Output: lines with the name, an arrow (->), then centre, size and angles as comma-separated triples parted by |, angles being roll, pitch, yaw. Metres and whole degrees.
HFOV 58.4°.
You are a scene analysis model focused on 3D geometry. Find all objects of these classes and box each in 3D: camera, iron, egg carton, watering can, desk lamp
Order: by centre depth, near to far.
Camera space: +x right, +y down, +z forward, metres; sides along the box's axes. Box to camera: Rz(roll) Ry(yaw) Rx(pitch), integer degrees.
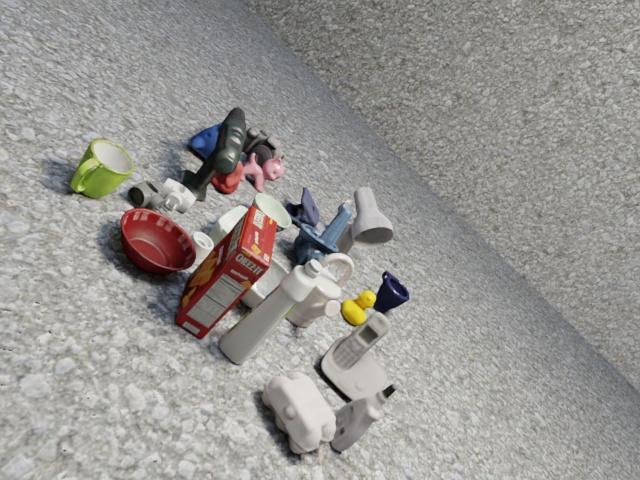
egg carton -> -0.039, 0.314, 1.051 | 0.150, 0.069, 0.107 | 54, 25, 21
watering can -> 0.004, 0.110, 1.306 | 0.101, 0.193, 0.172 | 14, 37, -50
iron -> -0.270, -0.306, 1.627 | 0.119, 0.141, 0.258 | 38, 24, -13
desk lamp -> 0.100, -0.041, 1.690 | 0.118, 0.213, 0.203 | 20, 33, -43
camera -> -0.186, -0.281, 1.773 | 0.143, 0.100, 0.137 | 41, 23, -7

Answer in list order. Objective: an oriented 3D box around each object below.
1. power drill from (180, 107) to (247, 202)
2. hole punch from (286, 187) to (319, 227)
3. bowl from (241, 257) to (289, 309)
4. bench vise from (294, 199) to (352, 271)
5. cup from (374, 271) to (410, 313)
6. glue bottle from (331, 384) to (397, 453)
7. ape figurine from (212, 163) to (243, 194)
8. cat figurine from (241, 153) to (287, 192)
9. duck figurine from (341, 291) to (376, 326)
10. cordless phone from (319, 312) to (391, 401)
power drill -> -0.254, -0.205, 1.398 | 0.076, 0.208, 0.229 | 31, 26, -27
hole punch -> -0.038, -0.091, 1.705 | 0.101, 0.091, 0.108 | 37, 24, -17
bowl -> -0.131, 0.103, 1.249 | 0.168, 0.074, 0.167 | 36, 25, -19
bench vise -> 0.022, 0.009, 1.473 | 0.122, 0.219, 0.207 | 22, 31, -41
cup -> 0.191, 0.155, 1.660 | 0.092, 0.094, 0.117 | 19, 34, -45
glue bottle -> 0.085, 0.330, 1.095 | 0.037, 0.173, 0.078 | 33, 25, -23
ape figurine -> -0.238, -0.170, 1.512 | 0.076, 0.092, 0.077 | 31, 26, -28
cat figurine -> -0.161, -0.207, 1.667 | 0.128, 0.117, 0.067 | 30, 27, -30
duck figurine -> 0.109, 0.171, 1.511 | 0.077, 0.086, 0.105 | 44, 23, 0
cordless phone -> 0.104, 0.254, 1.238 | 0.147, 0.185, 0.094 | 43, 23, -2
